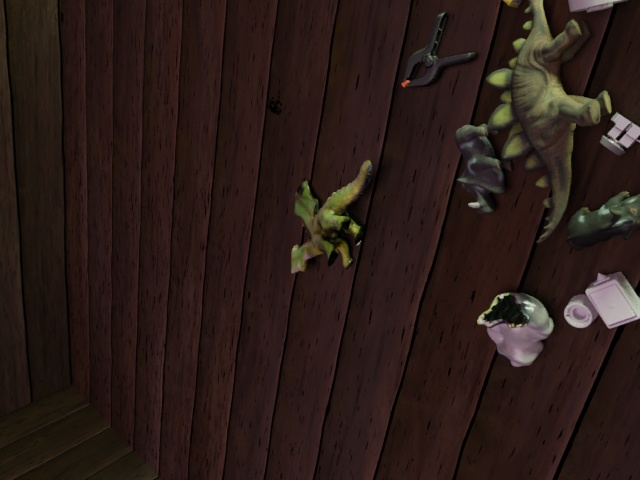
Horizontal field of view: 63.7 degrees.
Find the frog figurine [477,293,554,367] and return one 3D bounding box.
[{"bbox_3d":[0.421,0.190,1.078,0.136,0.126,0.157,-23,123,34],"label":"frog figurine"}]

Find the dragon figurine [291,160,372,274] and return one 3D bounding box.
[{"bbox_3d":[0.004,-0.068,1.350,0.246,0.123,0.402,38,123,36],"label":"dragon figurine"}]
